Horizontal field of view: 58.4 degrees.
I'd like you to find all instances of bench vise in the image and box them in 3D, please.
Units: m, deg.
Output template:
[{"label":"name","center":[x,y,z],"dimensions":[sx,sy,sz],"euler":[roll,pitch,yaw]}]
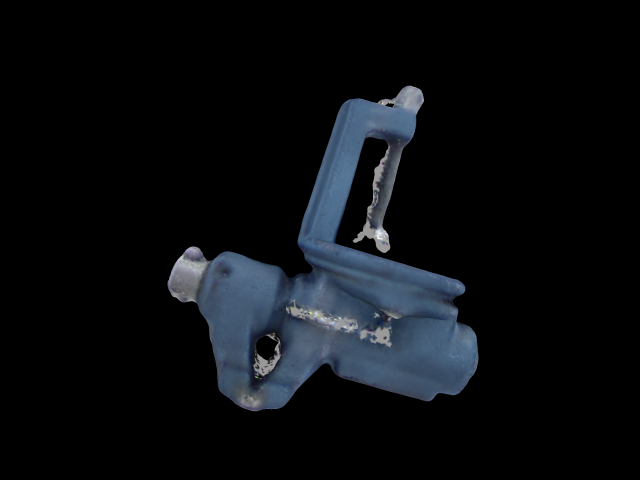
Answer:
[{"label":"bench vise","center":[0.008,0.001,0.389],"dimensions":[0.208,0.220,0.121],"euler":[0,0,-22]}]
